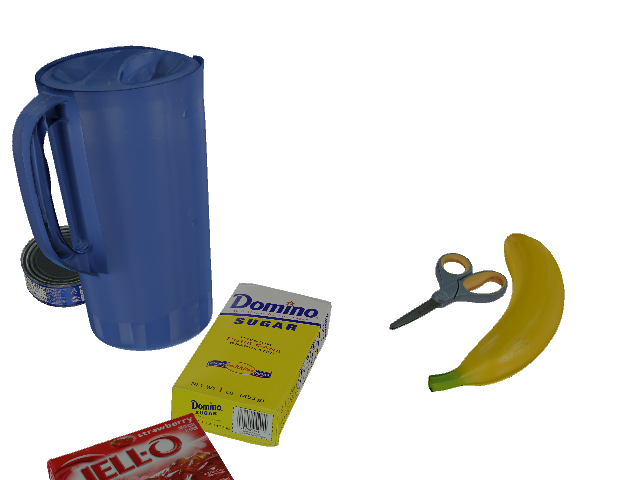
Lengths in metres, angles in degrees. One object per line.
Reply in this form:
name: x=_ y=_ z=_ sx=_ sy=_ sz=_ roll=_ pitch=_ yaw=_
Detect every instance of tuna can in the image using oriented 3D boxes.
tuna can: x=-0.251 y=0.026 z=1.060 sx=0.086 sy=0.034 sz=0.086 roll=1 pitch=44 yaw=-1

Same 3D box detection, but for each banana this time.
banana: x=0.141 y=0.046 z=0.771 sx=0.070 sy=0.037 sz=0.197 roll=11 pitch=33 yaw=23

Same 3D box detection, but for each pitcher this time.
pitcher: x=-0.161 y=-0.031 z=0.885 sx=0.149 sy=0.243 sz=0.145 roll=-6 pitch=24 yaw=-6

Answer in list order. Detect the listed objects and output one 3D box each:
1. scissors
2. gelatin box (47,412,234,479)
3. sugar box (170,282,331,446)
scissors: x=0.133 y=0.056 z=1.243 sx=0.201 sy=0.016 sz=0.096 roll=-10 pitch=40 yaw=-35
gelatin box: x=-0.098 y=0.136 z=0.585 sx=0.089 sy=0.030 sz=0.073 roll=-15 pitch=28 yaw=-20
sugar box: x=-0.056 y=0.102 z=0.934 sx=0.093 sy=0.048 sz=0.176 roll=12 pitch=32 yaw=9
